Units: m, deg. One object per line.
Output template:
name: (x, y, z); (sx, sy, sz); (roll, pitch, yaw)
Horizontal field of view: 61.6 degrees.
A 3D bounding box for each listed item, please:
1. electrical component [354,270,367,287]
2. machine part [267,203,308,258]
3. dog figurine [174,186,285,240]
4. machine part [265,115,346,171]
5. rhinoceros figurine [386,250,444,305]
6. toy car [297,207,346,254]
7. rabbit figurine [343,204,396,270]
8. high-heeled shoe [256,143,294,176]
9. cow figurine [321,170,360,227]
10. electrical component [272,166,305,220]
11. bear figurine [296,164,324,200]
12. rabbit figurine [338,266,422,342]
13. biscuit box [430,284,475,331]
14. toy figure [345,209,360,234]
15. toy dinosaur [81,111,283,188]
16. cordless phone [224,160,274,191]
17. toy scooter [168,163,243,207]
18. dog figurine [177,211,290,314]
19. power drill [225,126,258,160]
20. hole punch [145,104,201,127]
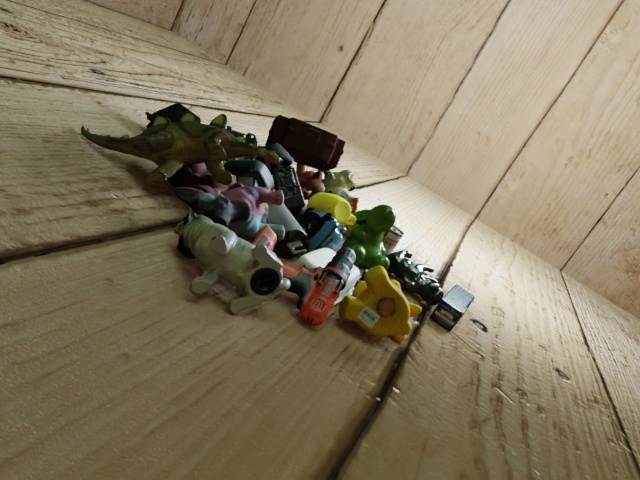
electrical component: (0.115, 0.106, 1.199); (0.078, 0.045, 0.102); (17, 22, -38)
machine part: (-0.093, -0.033, 1.203); (0.079, 0.079, 0.243); (17, 23, -35)
dog figurine: (-0.188, -0.057, 1.069); (0.219, 0.108, 0.192); (1, 7, -32)
machine part: (-0.044, -0.261, 1.479); (0.201, 0.087, 0.201); (19, 1, -12)
rhinoceros figurine: (0.244, 0.094, 1.386); (0.112, 0.073, 0.191); (9, 27, -50)
toy car: (-0.003, -0.004, 1.250); (0.102, 0.109, 0.162); (48, -9, -29)
rabbit figurine: (0.137, -0.017, 1.359); (0.121, 0.170, 0.159); (25, 20, -16)
high-heeled shoe: (-0.119, -0.191, 1.445); (0.145, 0.086, 0.248); (24, -13, 14)
cow figurine: (0.039, -0.106, 1.450); (0.127, 0.195, 0.085); (25, -20, 5)
electrical component: (-0.077, -0.108, 1.342); (0.058, 0.134, 0.115); (-15, -2, -6)
bear figurine: (-0.017, -0.182, 1.615); (0.120, 0.131, 0.196); (12, 7, -11)
rabbit figurine: (0.122, 0.123, 1.068); (0.162, 0.122, 0.173); (29, -1, -10)
biscuit box: (0.338, 0.167, 1.355); (0.063, 0.059, 0.202); (35, 19, 18)
toy figure: (0.086, -0.050, 1.518); (0.180, 0.082, 0.089); (31, 19, -7)
toy dinosaur: (-0.308, -0.197, 1.125); (0.472, 0.104, 0.199); (7, 33, 4)
cordless phone: (-0.165, -0.143, 1.325); (0.147, 0.088, 0.184); (2, 1, 23)
toy scooter: (-0.250, -0.130, 1.185); (0.135, 0.075, 0.184); (-12, 41, -32)
dog figurine: (-0.149, 0.024, 0.910); (0.172, 0.121, 0.191); (33, 7, -27)
power drill: (-0.245, -0.220, 1.344); (0.232, 0.086, 0.207); (12, -5, -42)
hole punch: (-0.396, -0.296, 1.455); (0.142, 0.092, 0.116); (40, 50, 21)
